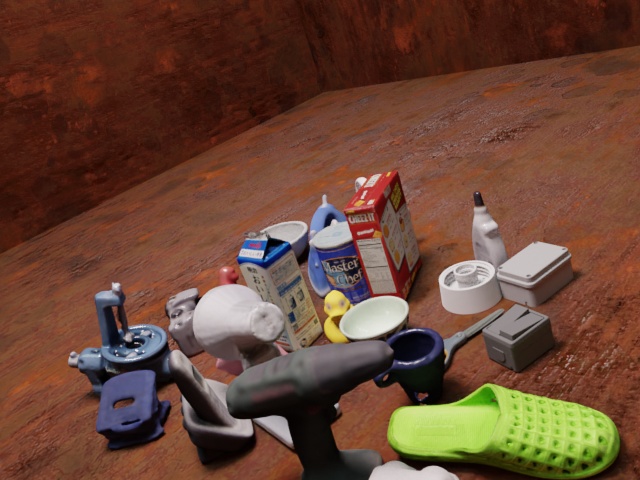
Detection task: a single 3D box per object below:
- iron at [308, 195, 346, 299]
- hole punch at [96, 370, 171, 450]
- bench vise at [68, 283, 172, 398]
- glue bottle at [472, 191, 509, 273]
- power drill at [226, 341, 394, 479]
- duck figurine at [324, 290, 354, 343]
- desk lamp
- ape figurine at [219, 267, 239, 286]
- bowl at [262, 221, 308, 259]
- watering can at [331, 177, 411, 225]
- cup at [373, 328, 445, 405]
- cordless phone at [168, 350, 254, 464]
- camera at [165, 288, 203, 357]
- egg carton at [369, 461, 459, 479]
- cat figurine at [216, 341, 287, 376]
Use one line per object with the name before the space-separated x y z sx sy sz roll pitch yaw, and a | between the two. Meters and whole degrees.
iron | 0.012 0.005 1.283 0.118 0.142 0.258 -13 24 17
hole punch | -0.321 0.287 0.977 0.108 0.091 0.101 -16 23 9
bench vise | -0.390 0.195 1.075 0.207 0.220 0.121 -22 23 -5
glue bottle | 0.302 -0.009 1.037 0.037 0.173 0.078 -24 23 -10
power drill | 0.005 0.220 0.710 0.229 0.209 0.076 -11 24 21
duck figurine | 0.037 0.131 1.047 0.077 0.086 0.104 -16 23 9
desk lamp | -0.088 0.176 0.880 0.118 0.214 0.202 -33 26 -29
ape figurine | -0.199 0.102 1.299 0.076 0.092 0.077 -22 23 -5
bowl | -0.099 0.022 1.422 0.167 0.075 0.167 -17 23 7
watering can | 0.109 -0.040 1.237 0.173 0.194 0.100 -31 25 -25
cup | 0.131 0.194 0.816 0.118 0.095 0.091 -30 25 -24
cordless phone | -0.179 0.227 0.874 0.094 0.185 0.147 -25 23 -12
camera | -0.249 0.154 1.208 0.137 0.101 0.143 -23 23 -8
egg carton | 0.090 0.310 0.619 0.107 0.069 0.150 -5 27 31
cat figurine | -0.119 0.197 0.982 0.128 0.118 0.067 -30 25 -23
